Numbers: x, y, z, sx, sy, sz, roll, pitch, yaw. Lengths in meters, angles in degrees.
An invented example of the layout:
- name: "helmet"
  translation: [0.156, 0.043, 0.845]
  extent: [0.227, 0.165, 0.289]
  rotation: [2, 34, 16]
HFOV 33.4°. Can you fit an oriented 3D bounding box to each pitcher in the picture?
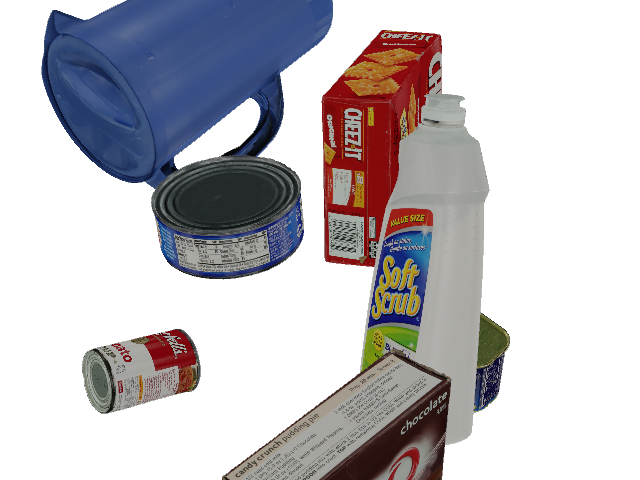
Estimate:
- name: "pitcher"
  translation: [-0.096, -0.154, 0.899]
  extent: [0.145, 0.149, 0.242]
  rotation: [27, 50, 32]

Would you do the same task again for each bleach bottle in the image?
- name: "bleach bottle"
  translation: [0.076, 0.018, 0.781]
  extent: [0.068, 0.251, 0.103]
  rotation: [-6, 18, -28]

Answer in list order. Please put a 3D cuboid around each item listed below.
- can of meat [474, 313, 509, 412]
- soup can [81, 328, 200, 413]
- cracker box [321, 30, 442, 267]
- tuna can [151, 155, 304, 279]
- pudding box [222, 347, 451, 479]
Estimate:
- name: "can of meat"
  translation: [0.132, 0.110, 1.045]
  extent: [0.057, 0.084, 0.102]
  rotation: [-36, 55, -27]
- name: "soup can"
  translation: [-0.184, 0.134, 1.095]
  extent: [0.102, 0.068, 0.069]
  rotation: [-11, 6, -37]
- name: "cracker box"
  translation: [0.064, -0.094, 1.025]
  extent: [0.072, 0.164, 0.213]
  rotation: [7, 28, 17]
- name: "tuna can"
  translation: [-0.052, -0.014, 0.614]
  extent: [0.086, 0.034, 0.086]
  rotation: [-4, 33, 2]
- name: "pudding box"
  translation: [0.009, 0.113, 0.471]
  extent: [0.039, 0.090, 0.113]
  rotation: [27, 43, 32]
